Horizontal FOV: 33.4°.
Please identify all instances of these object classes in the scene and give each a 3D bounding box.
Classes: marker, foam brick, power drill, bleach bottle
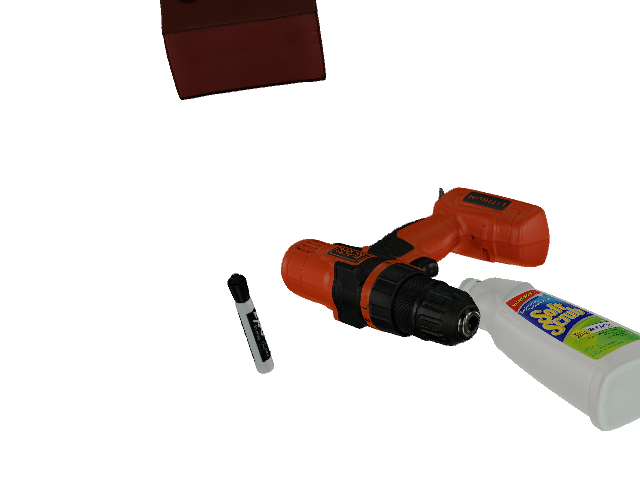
[{"bbox_3d":[-0.070,0.083,1.065,0.020,0.121,0.020,-10,34,7],"label":"marker"},{"bbox_3d":[-0.039,-0.111,0.541,0.078,0.053,0.051,-8,-31,3],"label":"foam brick"},{"bbox_3d":[0.090,0.016,0.819,0.187,0.057,0.185,-20,27,-38],"label":"power drill"},{"bbox_3d":[0.218,0.094,1.046,0.102,0.068,0.251,-17,27,-28],"label":"bleach bottle"}]
